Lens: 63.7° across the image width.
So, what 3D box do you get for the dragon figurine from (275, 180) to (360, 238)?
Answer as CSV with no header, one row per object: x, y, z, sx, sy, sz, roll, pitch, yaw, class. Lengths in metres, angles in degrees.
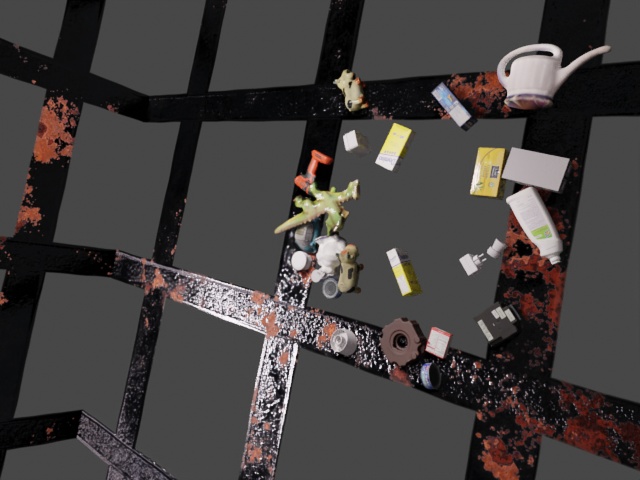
0.006,-0.107,2.118,0.120,0.409,0.247,41,6,-45,dragon figurine

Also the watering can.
0.744,-0.536,1.686,0.349,0.224,0.103,12,0,40,watering can

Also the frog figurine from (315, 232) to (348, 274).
0.052,0.061,2.102,0.137,0.161,0.121,-12,-16,11,frog figurine
